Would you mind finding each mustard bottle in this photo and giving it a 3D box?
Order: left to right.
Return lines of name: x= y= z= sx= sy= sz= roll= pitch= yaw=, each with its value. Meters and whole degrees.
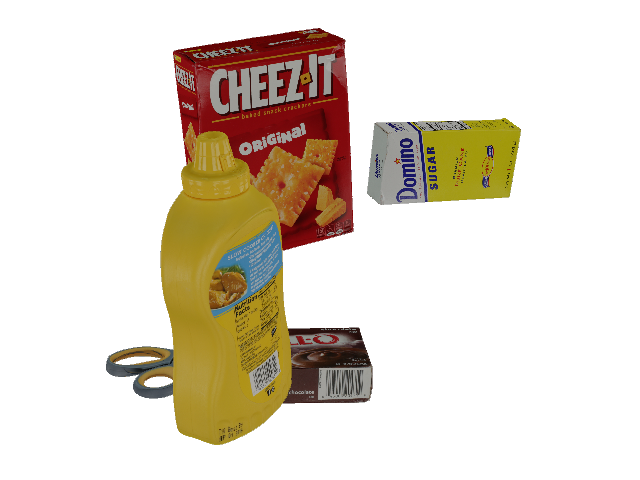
mustard bottle: x=-0.059 y=0.025 z=0.668 sx=0.058 sy=0.192 sz=0.096 roll=13 pitch=29 yaw=30

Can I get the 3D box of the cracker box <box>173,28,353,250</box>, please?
cracker box: x=-0.053 y=-0.095 z=1.088 sx=0.164 sy=0.214 sz=0.072 roll=-14 pitch=25 yaw=-23

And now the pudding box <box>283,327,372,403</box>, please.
pudding box: x=-0.015 y=0.109 z=0.945 sx=0.113 sy=0.039 sz=0.090 roll=2 pitch=18 yaw=-6

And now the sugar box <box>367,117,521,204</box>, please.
sugar box: x=0.147 y=-0.095 z=1.275 sx=0.176 sy=0.093 sz=0.048 roll=-6 pitch=27 yaw=-21

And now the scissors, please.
scissors: x=-0.130 y=0.134 z=1.160 sx=0.201 sy=0.016 sz=0.096 roll=-3 pitch=27 yaw=-22
